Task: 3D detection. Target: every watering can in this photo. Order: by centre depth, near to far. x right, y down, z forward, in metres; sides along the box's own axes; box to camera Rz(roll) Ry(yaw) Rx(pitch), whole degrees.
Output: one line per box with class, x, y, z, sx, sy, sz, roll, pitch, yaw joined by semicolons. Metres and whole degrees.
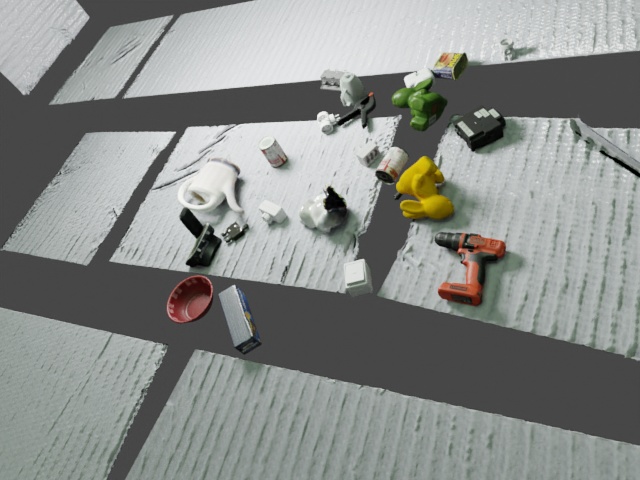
watering can;-0.353;-0.184;1.813;0.349;0.102;0.228;11;61;33

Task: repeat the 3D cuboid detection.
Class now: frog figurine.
frog figurine;0.005;-0.080;1.585;0.156;0.122;0.140;-44;47;41
